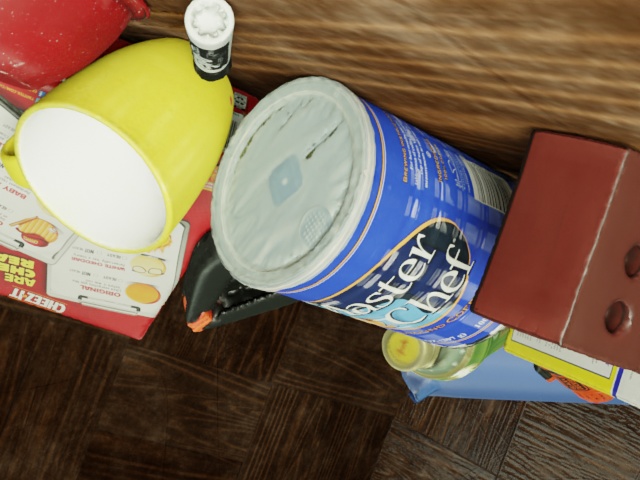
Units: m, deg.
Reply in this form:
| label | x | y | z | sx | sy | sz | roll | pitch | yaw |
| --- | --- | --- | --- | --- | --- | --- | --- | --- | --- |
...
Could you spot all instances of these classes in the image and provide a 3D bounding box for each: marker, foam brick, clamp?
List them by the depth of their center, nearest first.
| label | x | y | z | sx | sy | sz | roll | pitch | yaw |
| --- | --- | --- | --- | --- | --- | --- | --- | --- | --- |
| foam brick | 0.104 | 0.004 | 0.413 | 0.052 | 0.078 | 0.051 | 19 | 179 | -34 |
| marker | -0.047 | -0.084 | 0.458 | 0.020 | 0.020 | 0.121 | 21 | 179 | -5 |
| clamp | -0.004 | 0.001 | 0.667 | 0.164 | 0.036 | 0.210 | 16 | 138 | -39 |

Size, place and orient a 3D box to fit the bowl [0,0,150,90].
| label | x | y | z | sx | sy | sz | roll | pitch | yaw |
| --- | --- | --- | --- | --- | --- | --- | --- | --- | --- |
| bowl | -0.160 | -0.108 | 0.472 | 0.162 | 0.055 | 0.162 | 21 | 179 | 0 |

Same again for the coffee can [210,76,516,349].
| label | x | y | z | sx | sy | sz | roll | pitch | yaw |
| --- | --- | --- | --- | --- | --- | --- | --- | --- | --- |
| coffee can | 0.031 | -0.009 | 0.536 | 0.140 | 0.103 | 0.103 | 21 | 180 | -42 |

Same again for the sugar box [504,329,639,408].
| label | x | y | z | sx | sy | sz | roll | pitch | yaw |
| --- | --- | --- | --- | --- | --- | --- | --- | --- | --- |
| sugar box | 0.169 | 0.039 | 0.555 | 0.048 | 0.093 | 0.176 | 20 | 180 | -22 |

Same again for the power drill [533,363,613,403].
| label | x | y | z | sx | sy | sz | roll | pitch | yaw |
| --- | --- | --- | --- | --- | --- | --- | --- | --- | --- |
| power drill | 0.232 | 0.073 | 0.732 | 0.188 | 0.057 | 0.184 | 2 | 159 | 34 |

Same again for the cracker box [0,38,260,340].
| label | x | y | z | sx | sy | sz | roll | pitch | yaw |
| --- | --- | --- | --- | --- | --- | --- | --- | --- | --- |
| cracker box | -0.153 | -0.036 | 0.690 | 0.164 | 0.072 | 0.214 | 21 | 139 | -16 |

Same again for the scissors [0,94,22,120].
| label | x | y | z | sx | sy | sz | roll | pitch | yaw |
| --- | --- | --- | --- | --- | --- | --- | --- | --- | --- |
| scissors | -0.229 | -0.126 | 0.551 | 0.096 | 0.016 | 0.201 | 35 | 172 | 48 |

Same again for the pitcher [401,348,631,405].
| label | x | y | z | sx | sy | sz | roll | pitch | yaw |
| --- | --- | --- | --- | --- | --- | --- | --- | --- | --- |
| pitcher | 0.205 | 0.088 | 1.044 | 0.243 | 0.149 | 0.144 | 2 | -179 | 22 |
